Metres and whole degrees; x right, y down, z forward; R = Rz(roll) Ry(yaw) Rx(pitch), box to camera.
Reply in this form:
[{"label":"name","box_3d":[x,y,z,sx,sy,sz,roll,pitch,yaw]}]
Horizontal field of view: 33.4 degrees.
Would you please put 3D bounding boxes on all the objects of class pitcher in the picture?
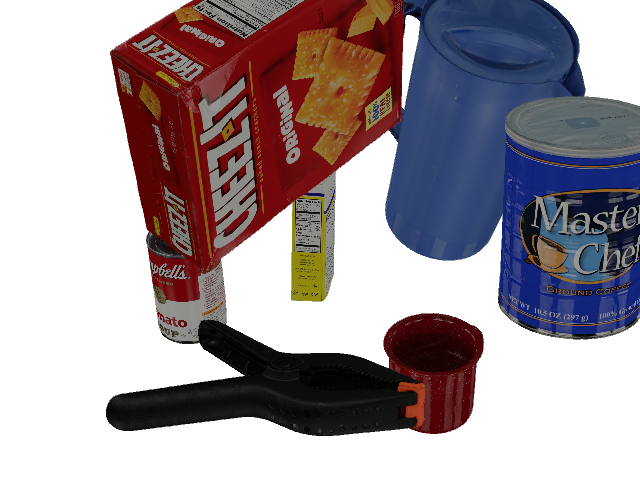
[{"label":"pitcher","box_3d":[0.122,-0.102,0.957,0.145,0.149,0.243,-2,-41,-13]}]

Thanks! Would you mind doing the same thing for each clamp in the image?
[{"label":"clamp","box_3d":[-0.028,0.100,0.769,0.210,0.036,0.164,3,19,11]}]

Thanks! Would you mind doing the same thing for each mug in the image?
[{"label":"mug","box_3d":[0.115,0.124,1.025,0.093,0.081,0.117,27,43,36]}]

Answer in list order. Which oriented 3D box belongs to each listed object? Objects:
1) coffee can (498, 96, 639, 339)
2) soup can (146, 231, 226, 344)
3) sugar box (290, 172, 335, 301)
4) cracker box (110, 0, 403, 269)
[{"label":"coffee can","box_3d":[0.177,-0.017,0.741,0.103,0.140,0.103,-2,26,1]},{"label":"soup can","box_3d":[-0.126,0.038,1.012,0.068,0.102,0.068,-2,32,1]},{"label":"sugar box","box_3d":[-0.008,-0.026,1.240,0.048,0.176,0.093,2,22,8]},{"label":"cracker box","box_3d":[-0.031,-0.104,0.742,0.072,0.164,0.213,33,57,28]}]
